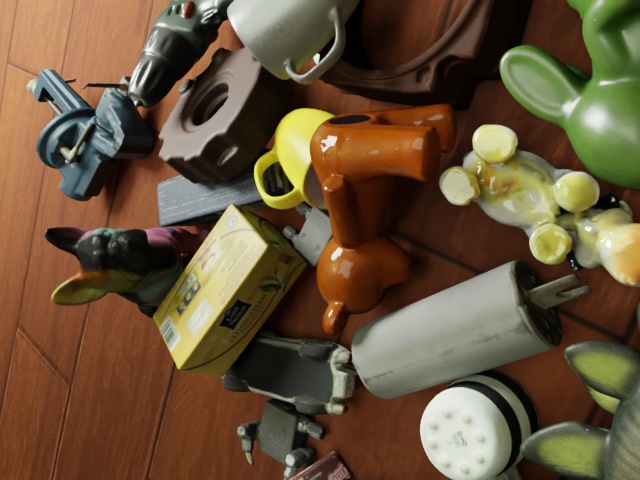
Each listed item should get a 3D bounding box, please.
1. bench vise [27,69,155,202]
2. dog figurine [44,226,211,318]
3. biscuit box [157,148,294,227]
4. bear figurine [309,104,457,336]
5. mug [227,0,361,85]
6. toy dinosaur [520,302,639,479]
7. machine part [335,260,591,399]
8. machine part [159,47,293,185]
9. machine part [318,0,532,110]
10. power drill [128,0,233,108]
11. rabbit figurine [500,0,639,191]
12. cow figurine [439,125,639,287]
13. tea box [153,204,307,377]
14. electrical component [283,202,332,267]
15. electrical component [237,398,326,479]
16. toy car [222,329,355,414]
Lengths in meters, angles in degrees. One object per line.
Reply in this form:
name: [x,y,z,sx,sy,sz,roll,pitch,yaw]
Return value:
bench vise: [-0.372,-0.189,0.830,0.241,0.129,0.223,45,126,16]
dog figurine: [-0.237,0.039,0.665,0.192,0.219,0.108,-20,74,36]
biscuit box: [-0.122,-0.061,0.673,0.203,0.059,0.062,-10,85,37]
bear figurine: [0.053,-0.013,0.483,0.132,0.120,0.195,2,112,24]
mug: [-0.013,-0.197,0.467,0.107,0.080,0.110,-37,62,23]
toy dinosaur: [0.245,0.176,0.358,0.199,0.105,0.470,20,108,45]
machine part: [0.114,0.084,0.473,0.243,0.079,0.079,-31,71,34]
machine part: [-0.114,-0.147,0.625,0.179,0.056,0.179,-23,49,30]
machine part: [0.085,-0.230,0.493,0.202,0.087,0.200,20,102,36]
power drill: [-0.107,-0.252,0.602,0.207,0.086,0.232,-6,56,45]
rabbit figurine: [0.209,-0.121,0.370,0.159,0.121,0.170,13,95,44]
cow figurine: [0.182,-0.023,0.421,0.167,0.098,0.068,35,106,13]
tea box: [-0.105,0.057,0.606,0.169,0.068,0.098,-52,47,10]
electrical component: [-0.001,-0.002,0.600,0.094,0.021,0.063,39,114,31]
electrical component: [-0.047,0.230,0.621,0.102,0.045,0.078,22,105,37]
toy car: [-0.044,0.145,0.614,0.202,0.056,0.073,3,85,38]
